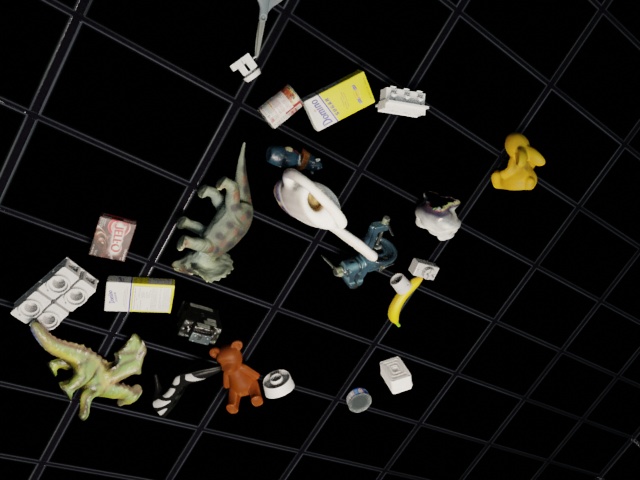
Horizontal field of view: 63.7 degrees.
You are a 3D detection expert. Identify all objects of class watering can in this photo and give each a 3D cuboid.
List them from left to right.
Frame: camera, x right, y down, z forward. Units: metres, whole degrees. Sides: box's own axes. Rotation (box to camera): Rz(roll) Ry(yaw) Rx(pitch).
[{"bbox_3d":[0.004,-0.070,1.385,0.105,0.226,0.342,-49,120,-11],"label":"watering can"}]

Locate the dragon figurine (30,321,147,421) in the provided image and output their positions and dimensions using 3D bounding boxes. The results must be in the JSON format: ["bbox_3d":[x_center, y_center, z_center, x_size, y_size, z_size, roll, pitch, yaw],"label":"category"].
[{"bbox_3d":[-0.613,0.340,1.444,0.245,0.123,0.401,-28,127,-30],"label":"dragon figurine"}]

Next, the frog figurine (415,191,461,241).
[{"bbox_3d":[0.359,-0.053,1.571,0.137,0.125,0.156,5,128,16],"label":"frog figurine"}]
